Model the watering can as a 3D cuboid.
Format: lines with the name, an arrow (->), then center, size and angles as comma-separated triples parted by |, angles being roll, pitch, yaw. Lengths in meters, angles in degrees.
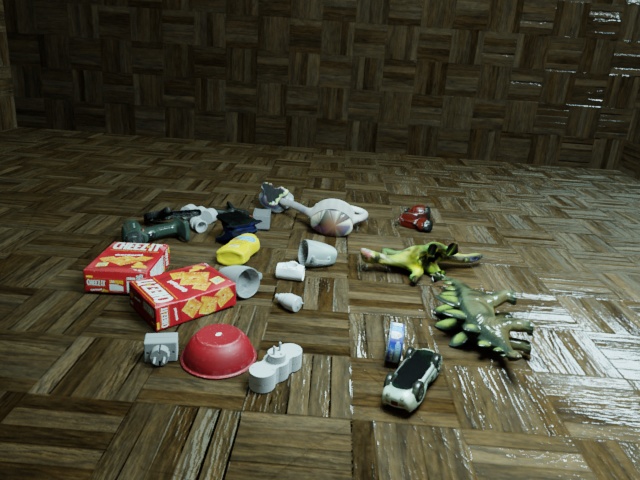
watering can -> 0.006, -0.096, 1.911 | 0.348, 0.102, 0.228 | 6, 21, 3

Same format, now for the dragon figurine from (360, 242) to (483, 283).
dragon figurine -> 0.298, 0.046, 1.618 | 0.411, 0.121, 0.244 | 0, 10, -37

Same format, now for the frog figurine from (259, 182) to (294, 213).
frog figurine -> -0.172, -0.158, 2.093 | 0.137, 0.124, 0.157 | -1, -17, 10
